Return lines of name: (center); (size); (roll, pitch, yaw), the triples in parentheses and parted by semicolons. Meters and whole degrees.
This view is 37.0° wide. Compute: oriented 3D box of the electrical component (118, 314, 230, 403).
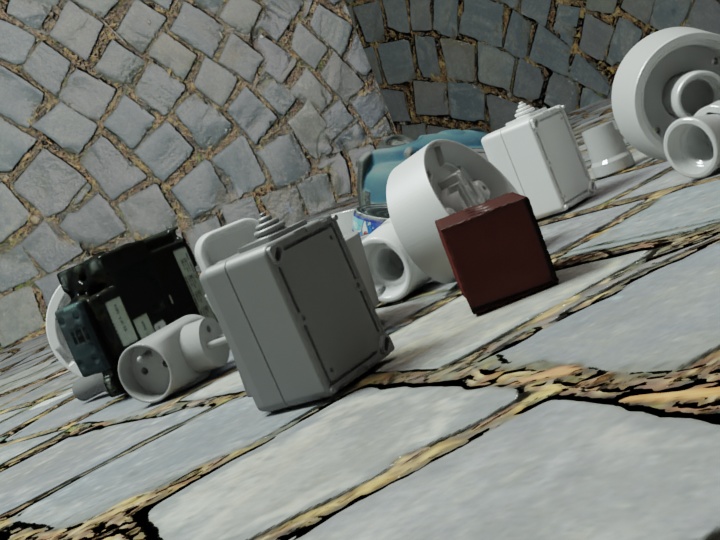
electrical component: (-0.120, 0.058, 0.770); (0.079, 0.044, 0.077); (-20, 6, 23)

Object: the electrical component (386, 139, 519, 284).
electrical component: (0.067, -0.040, 0.728); (0.064, 0.099, 0.099); (-26, 2, 33)

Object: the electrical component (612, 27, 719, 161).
electrical component: (0.259, -0.136, 0.844); (0.108, 0.108, 0.060); (-22, 11, 2)

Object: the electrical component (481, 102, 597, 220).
electrical component: (0.146, -0.094, 0.907); (0.061, 0.096, 0.062); (-18, 7, 42)

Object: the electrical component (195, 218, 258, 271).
electrical component: (-0.087, 0.011, 0.826); (0.054, 0.095, 0.059); (-23, 5, -12)

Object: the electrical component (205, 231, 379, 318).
electrical component: (-0.039, 0.023, 0.700); (0.108, 0.060, 0.108); (-22, 6, 2)

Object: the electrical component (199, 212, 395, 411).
electrical component: (-0.038, 0.017, 0.559); (0.061, 0.096, 0.062); (-19, 7, 38)

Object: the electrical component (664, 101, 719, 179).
electrical component: (0.251, -0.094, 0.767); (0.055, 0.045, 0.045); (-26, 6, -35)

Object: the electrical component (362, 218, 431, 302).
electrical component: (0.026, -0.008, 0.779); (0.055, 0.055, 0.047); (-18, 11, 37)

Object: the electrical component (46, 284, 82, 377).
electrical component: (-0.231, 0.050, 0.986); (0.108, 0.108, 0.060); (-24, 0, -16)

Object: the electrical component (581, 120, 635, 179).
electrical component: (0.236, -0.116, 1.029); (0.040, 0.046, 0.040); (-23, 6, 2)

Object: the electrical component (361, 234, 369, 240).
electrical component: (0.000, 0.000, 0.843); (0.040, 0.046, 0.040); (-22, 5, 2)

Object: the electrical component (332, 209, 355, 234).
electrical component: (0.015, -0.041, 1.090); (0.099, 0.064, 0.099); (-22, 5, 2)
